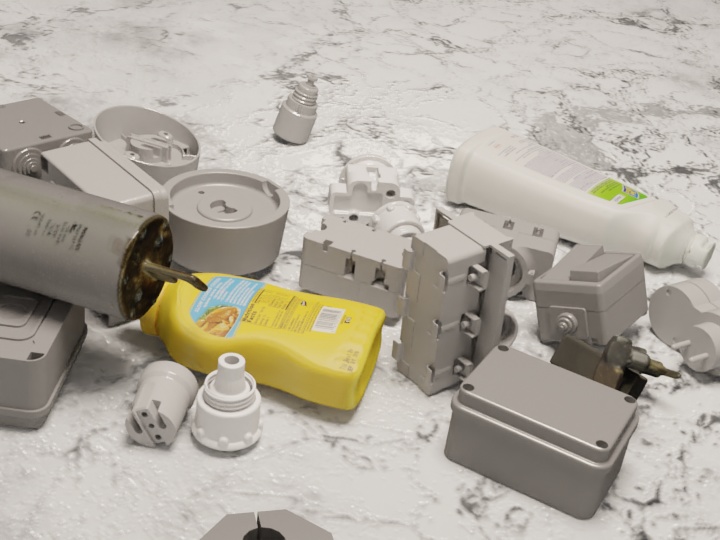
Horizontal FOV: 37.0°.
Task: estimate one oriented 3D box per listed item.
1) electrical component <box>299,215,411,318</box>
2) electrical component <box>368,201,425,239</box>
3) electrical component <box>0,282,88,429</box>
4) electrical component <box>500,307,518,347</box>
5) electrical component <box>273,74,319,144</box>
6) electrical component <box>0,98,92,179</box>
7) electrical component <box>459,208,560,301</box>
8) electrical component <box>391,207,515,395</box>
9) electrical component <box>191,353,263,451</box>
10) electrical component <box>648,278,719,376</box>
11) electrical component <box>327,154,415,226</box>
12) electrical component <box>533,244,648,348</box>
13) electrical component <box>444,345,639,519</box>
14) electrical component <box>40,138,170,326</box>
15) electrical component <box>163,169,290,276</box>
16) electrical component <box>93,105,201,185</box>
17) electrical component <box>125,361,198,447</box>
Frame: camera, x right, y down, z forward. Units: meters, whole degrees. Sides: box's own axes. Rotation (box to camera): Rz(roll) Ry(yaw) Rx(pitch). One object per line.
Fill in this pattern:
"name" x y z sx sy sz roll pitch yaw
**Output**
"electrical component" 0.000 0.000 0.882 0.089 0.055 0.050 18 32 17
"electrical component" 0.038 -0.027 0.952 0.048 0.048 0.062 -4 39 -20
"electrical component" -0.238 0.051 0.738 0.078 0.057 0.113 8 30 -1
"electrical component" 0.098 0.040 0.856 0.040 0.040 0.046 -3 26 -19
"electrical component" -0.064 -0.171 1.144 0.040 0.078 0.040 19 28 -11
"electrical component" -0.280 -0.102 0.893 0.100 0.048 0.100 30 36 34
"electrical component" 0.123 -0.012 0.937 0.089 0.050 0.055 14 31 9
"electrical component" 0.066 0.027 0.787 0.063 0.121 0.079 -18 39 -32
"electrical component" -0.087 0.085 0.711 0.048 0.062 0.048 6 30 -3
"electrical component" 0.280 0.059 0.852 0.074 0.052 0.138 -12 36 -30
"electrical component" 0.009 -0.073 1.009 0.078 0.058 0.057 4 33 -6
"electrical component" 0.184 0.021 0.868 0.062 0.061 0.096 4 22 39
"electrical component" 0.123 0.106 0.729 0.113 0.057 0.078 22 33 22
"electrical component" -0.198 -0.031 0.837 0.056 0.108 0.109 -20 40 -34
"electrical component" -0.116 -0.035 0.911 0.108 0.060 0.108 6 30 -3
"electrical component" -0.200 -0.109 1.013 0.099 0.064 0.099 6 30 -3
"electrical component" -0.133 0.090 0.715 0.040 0.040 0.046 10 35 3
